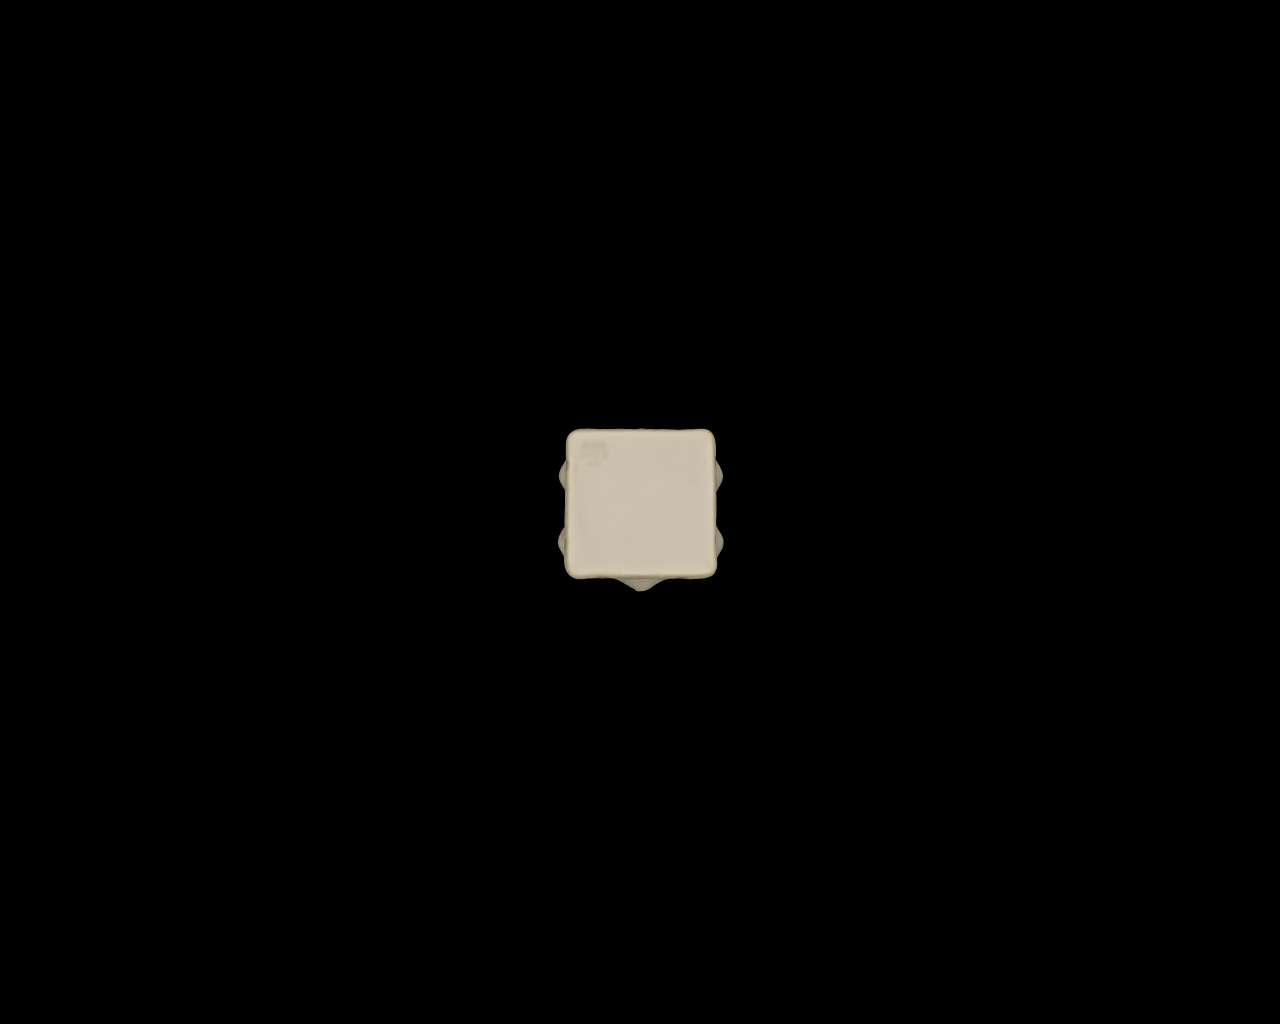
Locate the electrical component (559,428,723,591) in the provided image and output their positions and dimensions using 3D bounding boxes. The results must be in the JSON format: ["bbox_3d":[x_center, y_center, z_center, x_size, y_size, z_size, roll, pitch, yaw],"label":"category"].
[{"bbox_3d":[0.001,-0.003,0.650,0.100,0.099,0.048,0,-7,0],"label":"electrical component"}]
